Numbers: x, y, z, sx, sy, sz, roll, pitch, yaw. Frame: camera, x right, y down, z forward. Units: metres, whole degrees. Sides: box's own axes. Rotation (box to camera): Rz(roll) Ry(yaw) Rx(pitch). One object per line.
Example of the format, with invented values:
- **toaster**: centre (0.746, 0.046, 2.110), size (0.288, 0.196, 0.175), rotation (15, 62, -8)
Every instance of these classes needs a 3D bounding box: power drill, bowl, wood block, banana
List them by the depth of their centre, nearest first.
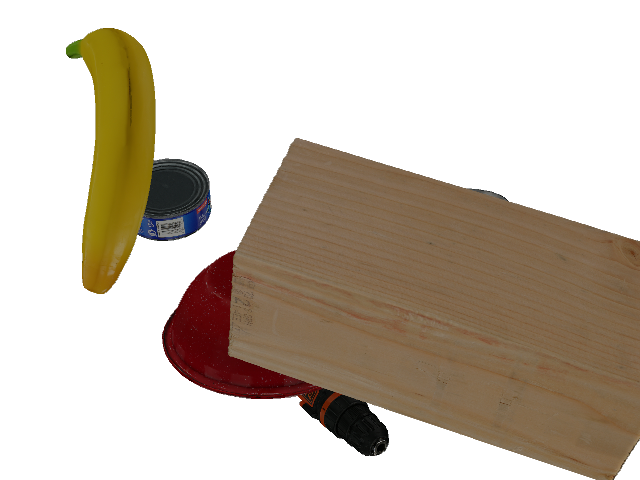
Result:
- **wood block**: centre (0.066, 0.035, 0.545), size (0.206, 0.090, 0.090), rotation (17, -40, 8)
- **banana**: centre (-0.125, -0.064, 0.652), size (0.037, 0.198, 0.070), rotation (11, -39, -30)
- **bowl**: centre (-0.040, 0.049, 0.807), size (0.162, 0.055, 0.162), rotation (0, 29, 0)
- **power drill**: centre (0.040, 0.124, 1.192), size (0.057, 0.188, 0.185), rotation (13, 16, -42)

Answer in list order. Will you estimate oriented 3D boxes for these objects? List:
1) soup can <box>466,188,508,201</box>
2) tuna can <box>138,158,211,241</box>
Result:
- **soup can**: centre (0.133, 0.013, 0.960), size (0.068, 0.102, 0.068), rotation (0, 23, 0)
- **tuna can**: centre (-0.147, -0.039, 1.020), size (0.086, 0.034, 0.086), rotation (-1, 43, 0)
